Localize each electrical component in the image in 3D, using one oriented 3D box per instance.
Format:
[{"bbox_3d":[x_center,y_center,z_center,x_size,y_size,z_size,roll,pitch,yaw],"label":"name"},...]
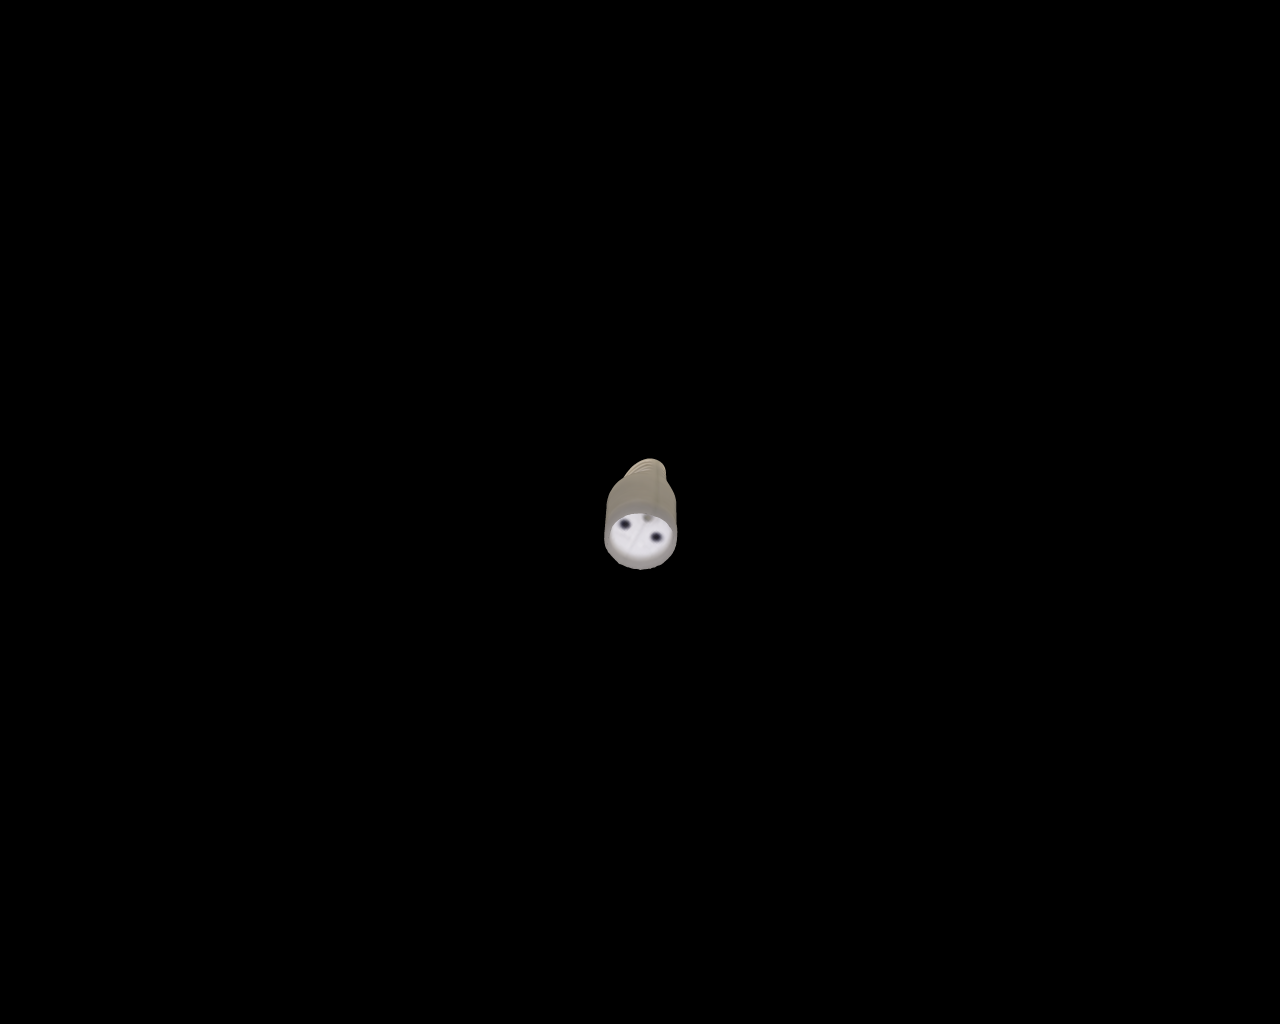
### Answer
[{"bbox_3d":[0.001,-0.003,0.650,0.043,0.043,0.081,0,30,0],"label":"electrical component"}]
